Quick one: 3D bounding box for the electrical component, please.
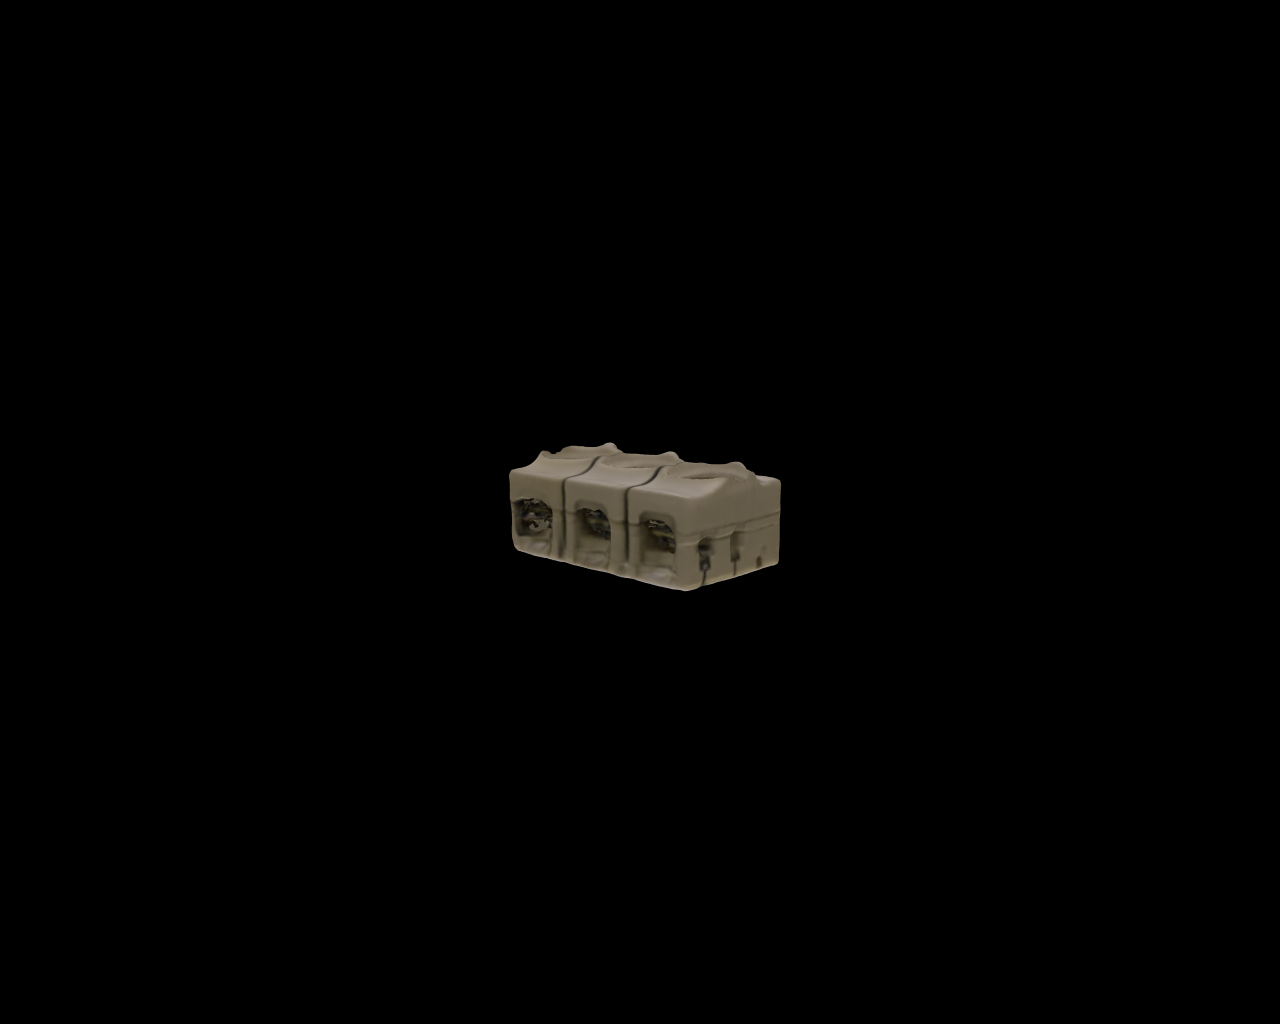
[{"bbox_3d":[0.001,-0.003,0.650,0.150,0.061,0.090,11,17,42],"label":"electrical component"}]
